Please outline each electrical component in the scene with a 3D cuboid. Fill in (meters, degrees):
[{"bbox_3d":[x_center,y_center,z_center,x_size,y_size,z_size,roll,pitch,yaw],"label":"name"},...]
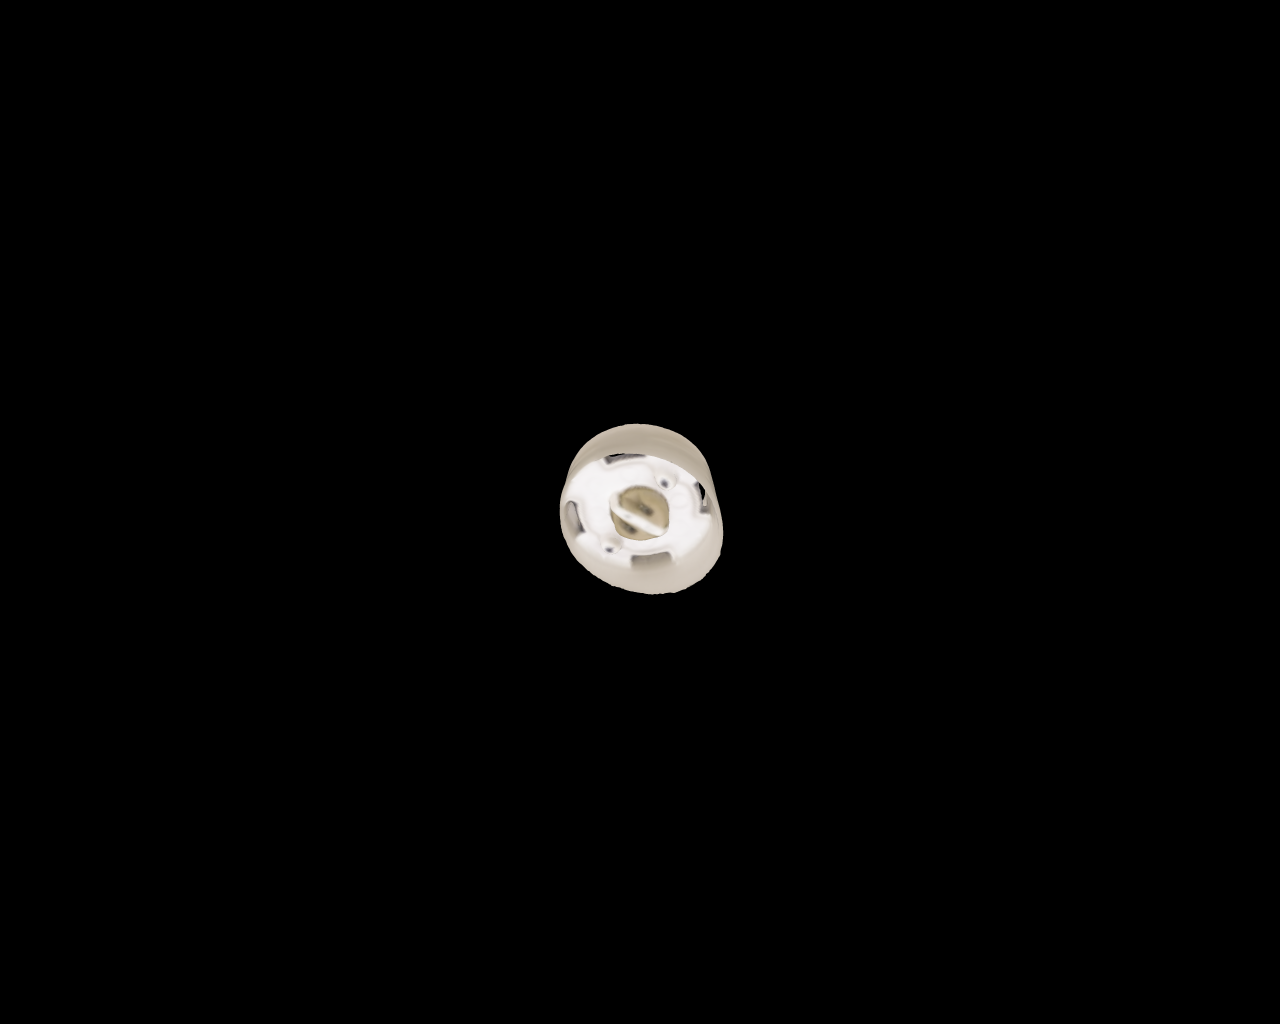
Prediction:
[{"bbox_3d":[0.001,-0.003,0.650,0.099,0.099,0.064,0,37,0],"label":"electrical component"}]
